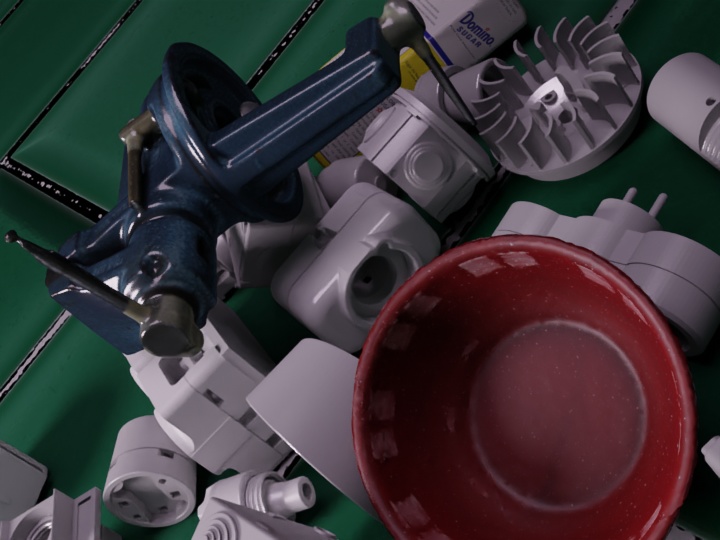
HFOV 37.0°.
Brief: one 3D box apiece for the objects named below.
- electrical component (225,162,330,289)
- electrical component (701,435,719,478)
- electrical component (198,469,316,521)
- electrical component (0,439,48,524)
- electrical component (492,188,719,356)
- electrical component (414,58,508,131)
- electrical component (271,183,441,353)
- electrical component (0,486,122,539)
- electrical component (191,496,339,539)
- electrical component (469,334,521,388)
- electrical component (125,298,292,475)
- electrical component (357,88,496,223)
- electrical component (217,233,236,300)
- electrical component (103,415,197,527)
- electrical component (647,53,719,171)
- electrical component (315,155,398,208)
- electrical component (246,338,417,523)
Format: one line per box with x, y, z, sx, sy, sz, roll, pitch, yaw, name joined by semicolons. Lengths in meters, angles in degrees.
-0.059;-0.042;0.723;0.061;0.061;0.096;-3;48;-17;electrical component
0.184;0.078;0.411;0.096;0.062;0.061;-44;38;2;electrical component
-0.055;0.131;0.597;0.062;0.043;0.043;-23;43;23;electrical component
-0.266;0.168;0.741;0.061;0.061;0.096;-15;47;33;electrical component
0.131;-0.011;0.549;0.138;0.052;0.073;18;69;48;electrical component
0.069;-0.113;0.706;0.055;0.045;0.045;0;56;43;electrical component
0.000;0.000;0.658;0.095;0.054;0.059;-49;38;-6;electrical component
-0.181;0.173;0.658;0.081;0.064;0.042;-32;41;17;electrical component
-0.029;0.151;0.511;0.100;0.100;0.048;16;80;49;electrical component
0.077;0.046;0.554;0.055;0.048;0.066;-30;40;30;electrical component
-0.101;0.057;0.669;0.061;0.089;0.150;-46;38;-1;electrical component
0.040;-0.071;0.667;0.051;0.080;0.080;-48;37;5;electrical component
-0.105;-0.006;0.768;0.055;0.048;0.066;-39;37;20;electrical component
-0.127;0.123;0.663;0.055;0.055;0.047;-28;37;21;electrical component
0.191;-0.078;0.564;0.043;0.043;0.081;-40;38;7;electrical component
-0.010;-0.055;0.729;0.078;0.040;0.040;-4;53;47;electrical component
-0.010;0.084;0.557;0.099;0.099;0.064;15;61;48;electrical component
